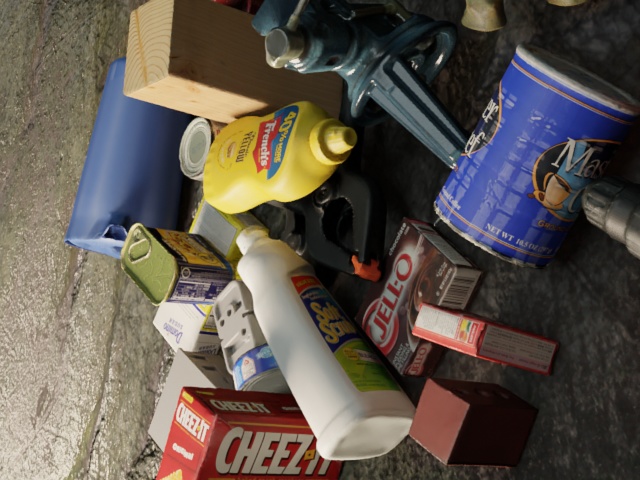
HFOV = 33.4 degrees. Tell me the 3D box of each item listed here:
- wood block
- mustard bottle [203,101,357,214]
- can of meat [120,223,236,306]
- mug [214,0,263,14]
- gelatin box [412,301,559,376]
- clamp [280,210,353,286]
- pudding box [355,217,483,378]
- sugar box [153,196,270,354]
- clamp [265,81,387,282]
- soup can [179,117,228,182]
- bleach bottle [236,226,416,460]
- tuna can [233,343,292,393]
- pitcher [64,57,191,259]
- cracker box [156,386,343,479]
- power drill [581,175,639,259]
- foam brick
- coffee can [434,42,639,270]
[{"bbox_3d":[-0.083,-0.171,1.077,0.090,0.205,0.091,-10,73,52],"label":"wood block"},{"bbox_3d":[-0.033,-0.082,1.009,0.192,0.058,0.096,-8,58,50],"label":"mustard bottle"},{"bbox_3d":[-0.151,0.028,1.139,0.102,0.083,0.057,40,114,42],"label":"can of meat"},{"bbox_3d":[-0.074,-0.249,1.190,0.093,0.081,0.117,-49,46,33],"label":"mug"},{"bbox_3d":[0.129,0.075,0.827,0.073,0.089,0.030,16,90,53],"label":"gelatin box"},{"bbox_3d":[-0.007,0.001,1.071,0.120,0.039,0.171,6,86,55],"label":"clamp"},{"bbox_3d":[0.084,0.050,0.934,0.090,0.039,0.114,48,118,49],"label":"pudding box"},{"bbox_3d":[-0.125,0.044,1.208,0.093,0.048,0.176,43,117,46],"label":"sugar box"},{"bbox_3d":[0.019,-0.048,1.006,0.165,0.036,0.210,-52,40,20],"label":"clamp"},{"bbox_3d":[-0.092,-0.090,1.154,0.069,0.102,0.068,-19,66,50],"label":"soup can"},{"bbox_3d":[-0.013,0.081,0.973,0.068,0.102,0.251,-50,55,22],"label":"bleach bottle"},{"bbox_3d":[-0.041,0.133,1.039,0.086,0.086,0.034,-45,46,36],"label":"tuna can"},{"bbox_3d":[-0.229,-0.095,1.329,0.149,0.144,0.243,1,78,41],"label":"pitcher"},{"bbox_3d":[-0.073,0.250,0.983,0.072,0.163,0.214,27,103,50],"label":"cracker box"},{"bbox_3d":[0.273,-0.056,0.696,0.185,0.057,0.188,36,112,43],"label":"power drill"},{"bbox_3d":[0.119,0.142,0.832,0.053,0.078,0.051,31,107,52],"label":"foam brick"},{"bbox_3d":[0.163,-0.064,0.809,0.103,0.102,0.140,49,120,47],"label":"coffee can"}]
